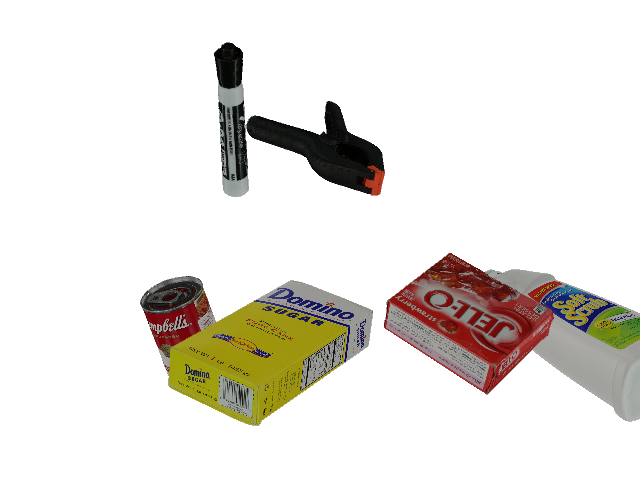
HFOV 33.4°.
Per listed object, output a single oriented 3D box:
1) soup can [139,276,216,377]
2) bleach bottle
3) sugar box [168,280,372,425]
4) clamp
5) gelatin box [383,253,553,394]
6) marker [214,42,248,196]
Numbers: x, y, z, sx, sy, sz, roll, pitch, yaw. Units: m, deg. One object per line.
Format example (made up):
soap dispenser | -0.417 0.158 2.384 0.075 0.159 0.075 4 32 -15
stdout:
soup can | -0.143 0.098 1.133 0.068 0.102 0.068 -13 27 6
bleach bottle | 0.239 0.085 1.042 0.102 0.068 0.251 -17 26 -28
sugar box | -0.039 0.091 0.920 0.093 0.048 0.175 20 30 28
clamp | 0.001 -0.099 1.136 0.120 0.039 0.172 -15 37 -23
gelatin box | 0.100 0.053 0.720 0.089 0.030 0.073 31 46 28
marker | -0.061 -0.082 0.732 0.020 0.121 0.020 0 42 0
